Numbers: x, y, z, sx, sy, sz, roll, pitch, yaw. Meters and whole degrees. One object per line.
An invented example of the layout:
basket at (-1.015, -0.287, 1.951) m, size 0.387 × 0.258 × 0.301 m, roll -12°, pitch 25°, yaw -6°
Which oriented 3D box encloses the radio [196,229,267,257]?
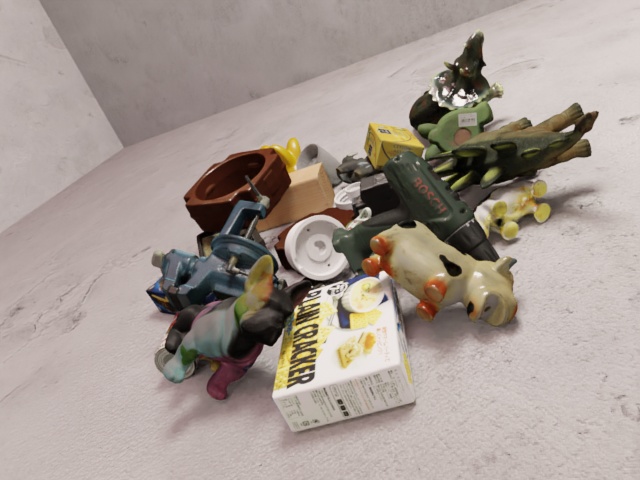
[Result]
radio at (-0.180, 0.023, 1.126) m, size 0.131 × 0.073 × 0.230 m, roll -27°, pitch 25°, yaw -6°

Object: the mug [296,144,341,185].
mug at (0.005, -0.167, 1.319) m, size 0.081 × 0.107 × 0.109 m, roll -3°, pitch 70°, yaw 50°

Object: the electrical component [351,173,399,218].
electrical component at (0.128, -0.065, 0.978) m, size 0.134 × 0.114 × 0.058 m, roll -15°, pitch 23°, yaw 15°

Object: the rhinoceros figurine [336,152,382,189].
rhinoceros figurine at (0.097, -0.159, 1.247) m, size 0.112 × 0.073 × 0.190 m, roll -32°, pitch 26°, yaw -13°

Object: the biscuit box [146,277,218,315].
biscuit box at (-0.248, 0.108, 1.029) m, size 0.203 × 0.062 × 0.059 m, roll 0°, pitch 35°, yaw 42°

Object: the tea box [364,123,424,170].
tea box at (0.160, -0.204, 1.190) m, size 0.098 × 0.068 × 0.170 m, roll 8°, pitch 25°, yaw -9°

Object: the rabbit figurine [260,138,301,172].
rabbit figurine at (-0.081, -0.182, 1.396) m, size 0.122 × 0.162 × 0.173 m, roll -26°, pitch 39°, yaw -35°

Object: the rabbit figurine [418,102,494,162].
rabbit figurine at (0.300, -0.217, 1.165) m, size 0.159 × 0.121 × 0.170 m, roll -12°, pitch 5°, yaw 18°

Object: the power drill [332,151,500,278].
power drill at (0.131, 0.001, 0.804) m, size 0.207 × 0.232 × 0.086 m, roll -35°, pitch -10°, yaw 32°

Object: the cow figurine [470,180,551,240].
cow figurine at (0.272, -0.040, 0.853) m, size 0.167 × 0.068 × 0.098 m, roll -26°, pitch 18°, yaw -13°

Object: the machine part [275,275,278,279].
machine part at (-0.108, 0.092, 0.969) m, size 0.084 × 0.039 × 0.139 m, roll -19°, pitch 22°, yaw -8°

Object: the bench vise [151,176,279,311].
bench vise at (-0.159, 0.016, 0.913) m, size 0.224 × 0.128 × 0.240 m, roll 8°, pitch 56°, yaw 22°

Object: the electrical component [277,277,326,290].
electrical component at (-0.031, 0.088, 0.895) m, size 0.078 × 0.045 × 0.102 m, roll -37°, pitch 27°, yaw -24°

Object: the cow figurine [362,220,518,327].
cow figurine at (0.168, 0.043, 0.704) m, size 0.195 × 0.085 × 0.127 m, roll 37°, pitch 55°, yaw 25°

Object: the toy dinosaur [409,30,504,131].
toy dinosaur at (0.285, -0.321, 1.284) m, size 0.192 × 0.131 × 0.405 m, roll -25°, pitch -6°, yaw -28°

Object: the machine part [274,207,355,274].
machine part at (-0.002, -0.003, 1.043) m, size 0.179 × 0.056 × 0.179 m, roll -20°, pitch 23°, yaw 9°

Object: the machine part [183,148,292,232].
machine part at (-0.178, -0.108, 1.174) m, size 0.202 × 0.087 × 0.201 m, roll -1°, pitch 41°, yaw 33°

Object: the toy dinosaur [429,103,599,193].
toy dinosaur at (0.294, -0.142, 0.936) m, size 0.199 × 0.105 × 0.471 m, roll -17°, pitch -1°, yaw -14°

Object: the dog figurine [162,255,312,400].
dog figurine at (-0.114, 0.108, 0.761) m, size 0.219 × 0.108 × 0.192 m, roll -48°, pitch 25°, yaw 12°
